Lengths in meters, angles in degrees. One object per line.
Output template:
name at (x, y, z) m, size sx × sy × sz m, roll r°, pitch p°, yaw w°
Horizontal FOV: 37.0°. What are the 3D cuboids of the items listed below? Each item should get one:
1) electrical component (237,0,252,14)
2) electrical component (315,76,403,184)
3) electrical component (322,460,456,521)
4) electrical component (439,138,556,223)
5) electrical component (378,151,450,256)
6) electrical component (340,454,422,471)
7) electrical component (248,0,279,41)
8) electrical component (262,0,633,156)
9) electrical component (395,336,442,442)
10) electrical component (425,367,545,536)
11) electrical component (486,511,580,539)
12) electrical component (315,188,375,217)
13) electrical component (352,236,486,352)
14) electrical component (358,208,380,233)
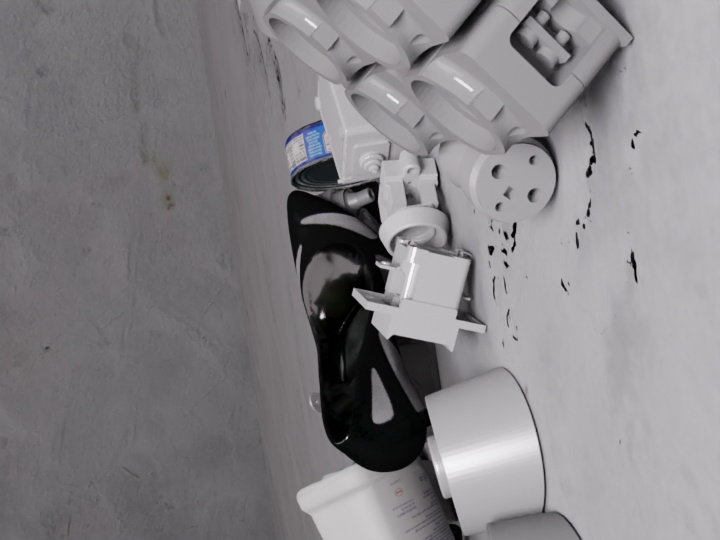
electrical component at (-0.063, -0.254, 0.929) m, size 0.050 × 0.089 × 0.055 m, roll 138°, pitch 121°, yaw -78°
electrical component at (0.008, -0.109, 0.769) m, size 0.061 × 0.061 × 0.096 m, roll 96°, pitch 161°, yaw -58°
electrical component at (0.020, 0.180, 0.872) m, size 0.108 × 0.108 × 0.060 m, roll 112°, pitch 152°, yaw -71°
electrical component at (0.069, -0.052, 0.541) m, size 0.055 × 0.045 × 0.045 m, roll -121°, pitch 23°, yaw -62°
electrical component at (0.035, -0.040, 0.737) m, size 0.066 × 0.048 × 0.055 m, roll 94°, pitch 170°, yaw -54°
electrical component at (0.022, 0.178, 0.946) m, size 0.040 × 0.078 × 0.040 m, roll -5°, pitch -90°, yaw -87°
electrical component at (-0.030, -0.203, 0.771) m, size 0.108 × 0.108 × 0.060 m, roll -112°, pitch 9°, yaw -48°
electrical component at (0.025, -0.110, 0.493) m, size 0.105 × 0.060 × 0.186 m, roll 40°, pitch 174°, yaw -16°
electrical component at (0.031, 0.092, 0.879) m, size 0.100 × 0.048 × 0.099 m, roll -149°, pitch 49°, yaw -75°
electrical component at (0.078, 0.115, 0.672) m, size 0.099 × 0.064 × 0.099 m, roll -16°, pitch -90°, yaw -87°
electrical component at (0.102, 0.188, 0.611) m, size 0.099 × 0.064 × 0.099 m, roll -5°, pitch -90°, yaw -88°
electrical component at (-0.016, -0.050, 0.865) m, size 0.035 × 0.061 × 0.035 m, roll 39°, pitch -140°, yaw -43°
electrical component at (0.041, 0.014, 0.695) m, size 0.042 × 0.081 × 0.063 m, roll -136°, pitch 60°, yaw -72°
electrical component at (0.000, 0.000, 0.870) m, size 0.047 × 0.066 × 0.076 m, roll 47°, pitch -171°, yaw -32°
